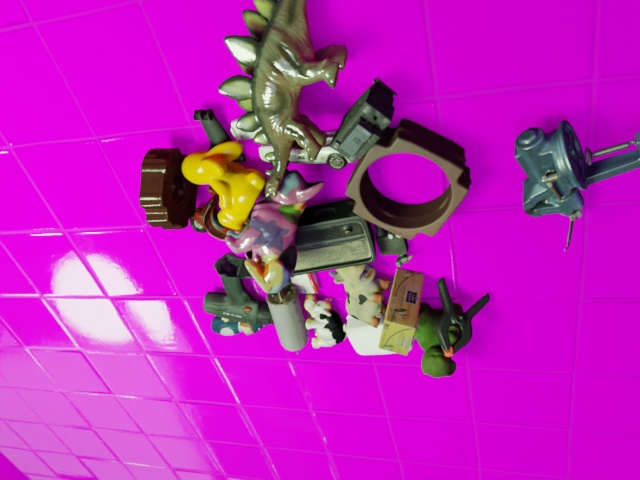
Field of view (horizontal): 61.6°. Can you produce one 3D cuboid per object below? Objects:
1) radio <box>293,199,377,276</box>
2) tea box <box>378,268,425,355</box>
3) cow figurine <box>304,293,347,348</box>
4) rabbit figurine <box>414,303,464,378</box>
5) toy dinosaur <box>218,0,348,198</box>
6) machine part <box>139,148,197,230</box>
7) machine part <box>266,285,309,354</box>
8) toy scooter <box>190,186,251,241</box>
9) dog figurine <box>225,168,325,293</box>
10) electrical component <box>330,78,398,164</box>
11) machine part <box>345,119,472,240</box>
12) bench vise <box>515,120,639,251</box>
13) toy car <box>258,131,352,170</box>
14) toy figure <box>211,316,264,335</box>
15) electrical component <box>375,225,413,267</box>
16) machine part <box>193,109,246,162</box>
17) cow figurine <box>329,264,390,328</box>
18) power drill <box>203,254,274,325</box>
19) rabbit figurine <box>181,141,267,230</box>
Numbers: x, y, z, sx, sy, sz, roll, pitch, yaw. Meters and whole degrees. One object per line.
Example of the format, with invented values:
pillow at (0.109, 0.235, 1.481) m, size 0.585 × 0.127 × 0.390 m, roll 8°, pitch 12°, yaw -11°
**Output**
radio at (-0.002, -0.003, 1.141) m, size 0.230 × 0.073 × 0.130 m, roll -11°, pitch 127°, yaw 6°
tea box at (0.181, 0.155, 1.186) m, size 0.068 × 0.170 × 0.098 m, roll 12°, pitch 134°, yaw 8°
cow figurine at (0.015, 0.200, 1.347) m, size 0.098 × 0.068 × 0.167 m, roll -3°, pitch 132°, yaw 13°
rabbit figurine at (0.264, 0.249, 1.240) m, size 0.121 × 0.170 × 0.158 m, roll 4°, pitch 130°, yaw 15°
toy dinosaur at (-0.060, -0.293, 0.894) m, size 0.199 × 0.105 × 0.470 m, roll 14°, pitch 113°, yaw 2°
machine part at (-0.312, -0.105, 1.121) m, size 0.056 × 0.179 × 0.179 m, roll 2°, pitch 130°, yaw 11°
machine part at (-0.077, 0.191, 1.323) m, size 0.079 × 0.079 × 0.242 m, roll 1°, pitch 131°, yaw 17°
toy scooter at (-0.207, -0.053, 1.202) m, size 0.184 × 0.075 × 0.135 m, roll 20°, pitch 131°, yaw 7°
dog figurine at (-0.066, -0.028, 1.032) m, size 0.219 × 0.108 × 0.191 m, roll -38°, pitch 96°, yaw 3°
electrical component at (0.076, -0.203, 0.939) m, size 0.058 × 0.134 × 0.115 m, roll 32°, pitch 129°, yaw -11°
machine part at (0.166, -0.112, 1.020) m, size 0.201 × 0.087 × 0.201 m, roll 24°, pitch 133°, yaw -5°
bench vise at (0.448, -0.118, 0.902) m, size 0.241 × 0.129 × 0.223 m, roll -18°, pitch 121°, yaw 38°
toy car at (-0.018, -0.175, 1.032) m, size 0.202 × 0.073 × 0.056 m, roll 2°, pitch 130°, yaw 16°
toy figure at (-0.218, 0.231, 1.460) m, size 0.155 × 0.058 × 0.064 m, roll -2°, pitch 166°, yaw 18°
electrical component at (0.160, 0.008, 1.151) m, size 0.078 × 0.045 × 0.102 m, roll 0°, pitch 129°, yaw 16°
machine part at (-0.207, -0.206, 1.087) m, size 0.084 × 0.039 × 0.138 m, roll 2°, pitch 143°, yaw 28°
cow figurine at (0.092, 0.109, 1.233) m, size 0.127 × 0.085 × 0.194 m, roll 16°, pitch 141°, yaw 17°
power drill at (-0.183, 0.131, 1.353) m, size 0.232 × 0.086 × 0.207 m, roll 6°, pitch 138°, yaw 4°
rabbit figurine at (-0.201, -0.122, 1.084) m, size 0.173 × 0.122 × 0.162 m, roll 30°, pitch 150°, yaw -1°
